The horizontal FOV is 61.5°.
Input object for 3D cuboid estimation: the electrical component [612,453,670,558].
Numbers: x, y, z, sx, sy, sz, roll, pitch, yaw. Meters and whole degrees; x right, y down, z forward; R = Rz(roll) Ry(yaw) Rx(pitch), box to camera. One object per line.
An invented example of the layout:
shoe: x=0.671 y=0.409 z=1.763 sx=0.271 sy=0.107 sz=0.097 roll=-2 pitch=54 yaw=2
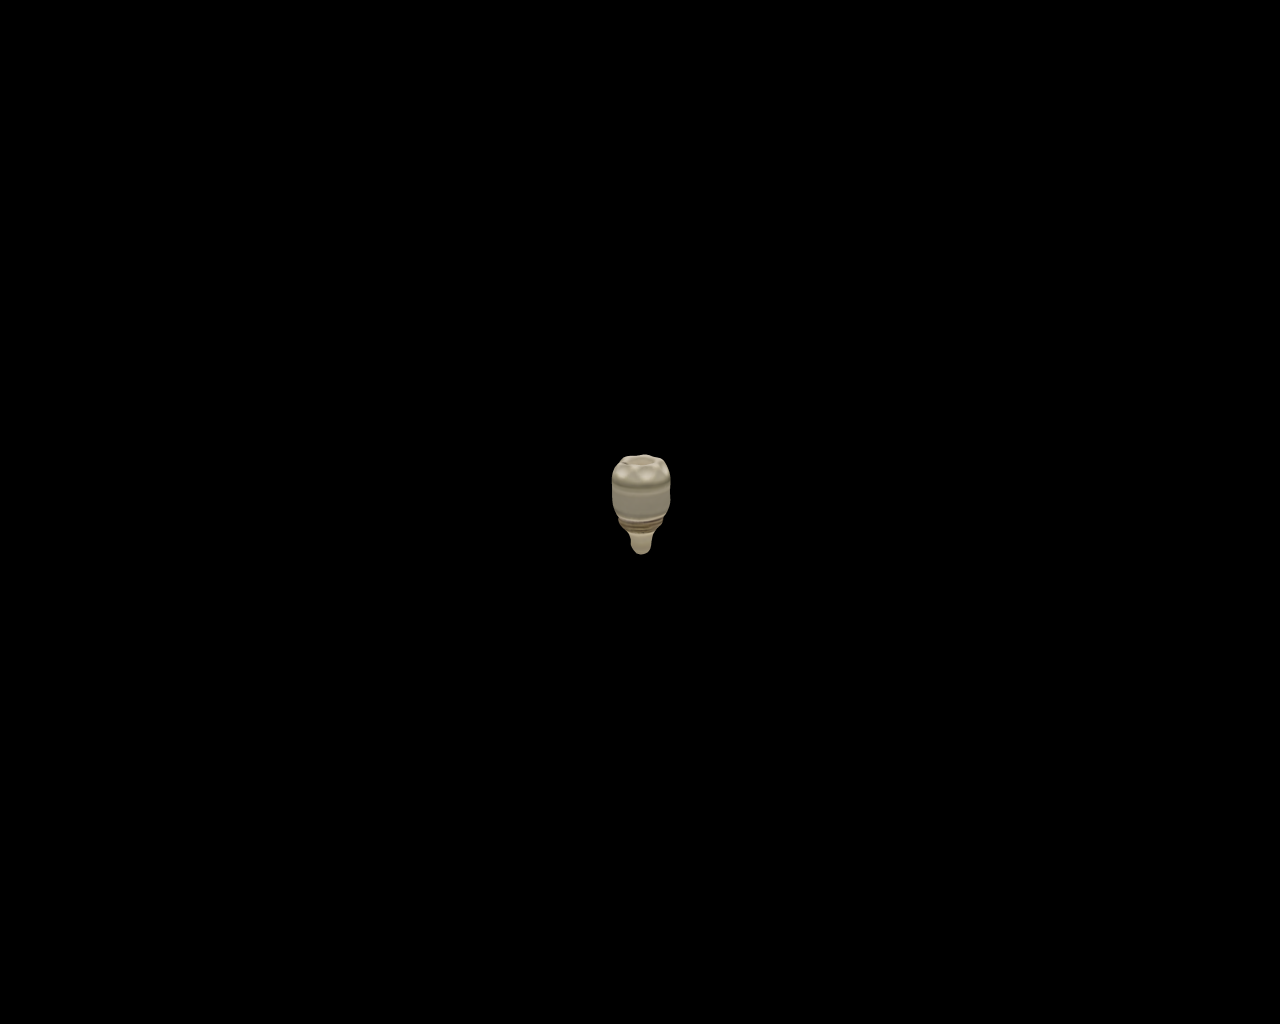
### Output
electrical component: x=0.001 y=-0.003 z=0.650 sx=0.035 sy=0.061 sz=0.035 roll=0 pitch=20 yaw=0
